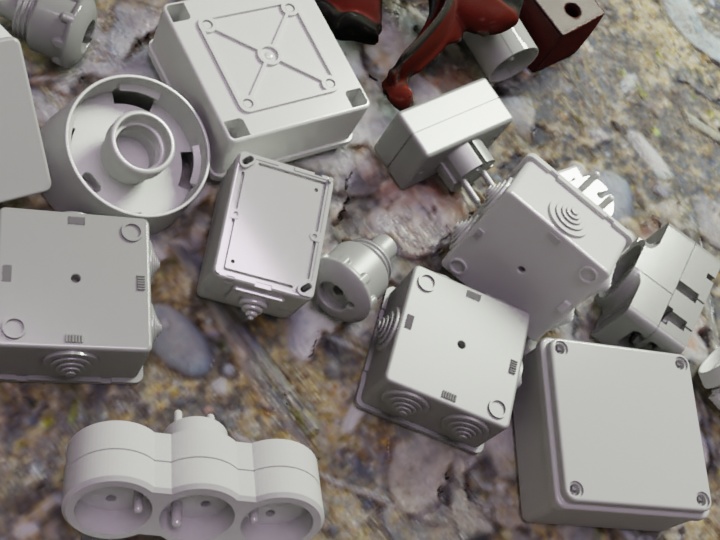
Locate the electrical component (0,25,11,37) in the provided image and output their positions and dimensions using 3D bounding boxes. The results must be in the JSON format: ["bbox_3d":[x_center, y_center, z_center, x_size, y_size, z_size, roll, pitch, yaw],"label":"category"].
[{"bbox_3d":[-0.261,-0.128,0.637,0.077,0.043,0.079,31,57,-6],"label":"electrical component"}]

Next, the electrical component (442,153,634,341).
[{"bbox_3d":[0.113,-0.012,0.702,0.100,0.099,0.048,40,44,0],"label":"electrical component"}]

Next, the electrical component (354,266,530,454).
[{"bbox_3d":[0.054,0.055,0.673,0.100,0.048,0.099,23,59,-10],"label":"electrical component"}]

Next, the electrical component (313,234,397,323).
[{"bbox_3d":[0.000,0.000,0.682,0.048,0.048,0.062,44,50,3],"label":"electrical component"}]

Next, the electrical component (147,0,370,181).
[{"bbox_3d":[-0.067,-0.126,0.708,0.109,0.056,0.108,-19,74,-29],"label":"electrical component"}]

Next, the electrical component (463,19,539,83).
[{"bbox_3d":[0.096,-0.187,0.814,0.043,0.043,0.081,-21,74,-29],"label":"electrical component"}]

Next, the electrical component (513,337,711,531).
[{"bbox_3d":[0.157,0.106,0.686,0.109,0.056,0.108,8,62,-19],"label":"electrical component"}]

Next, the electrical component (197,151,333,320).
[{"bbox_3d":[-0.060,-0.013,0.657,0.062,0.061,0.096,15,69,-16],"label":"electrical component"}]

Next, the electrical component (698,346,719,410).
[{"bbox_3d":[0.275,0.077,0.749,0.057,0.058,0.078,49,57,3],"label":"electrical component"}]

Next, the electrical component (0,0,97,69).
[{"bbox_3d":[-0.201,-0.159,0.678,0.062,0.048,0.048,21,59,-4],"label":"electrical component"}]

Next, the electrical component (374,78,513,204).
[{"bbox_3d":[0.068,-0.080,0.747,0.083,0.047,0.075,-26,77,-31],"label":"electrical component"}]

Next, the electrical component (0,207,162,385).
[{"bbox_3d":[-0.163,0.014,0.606,0.100,0.048,0.099,4,63,-22],"label":"electrical component"}]

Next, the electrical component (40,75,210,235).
[{"bbox_3d":[-0.144,-0.069,0.659,0.099,0.064,0.099,9,72,-29],"label":"electrical component"}]

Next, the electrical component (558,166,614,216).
[{"bbox_3d":[0.149,-0.040,0.743,0.047,0.076,0.065,-19,74,-29],"label":"electrical component"}]

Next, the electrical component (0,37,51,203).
[{"bbox_3d":[-0.231,-0.080,0.600,0.100,0.048,0.099,-18,112,-29],"label":"electrical component"}]

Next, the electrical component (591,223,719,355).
[{"bbox_3d":[0.204,0.017,0.753,0.056,0.050,0.089,36,58,-3],"label":"electrical component"}]

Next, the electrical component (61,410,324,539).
[{"bbox_3d":[-0.090,0.105,0.588,0.138,0.052,0.073,10,38,-18],"label":"electrical component"}]
